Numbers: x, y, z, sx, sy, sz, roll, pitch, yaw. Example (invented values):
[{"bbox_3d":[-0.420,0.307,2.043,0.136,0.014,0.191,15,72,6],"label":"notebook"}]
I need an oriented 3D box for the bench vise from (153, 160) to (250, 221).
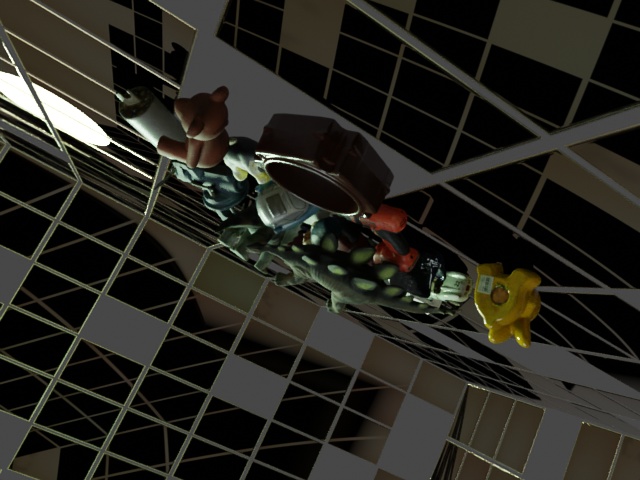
[{"bbox_3d":[-0.260,-0.118,1.326,0.224,0.129,0.240,3,143,21],"label":"bench vise"}]

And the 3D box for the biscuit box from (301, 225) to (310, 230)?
[{"bbox_3d":[-0.103,-0.033,1.547,0.203,0.063,0.059,26,167,-4],"label":"biscuit box"}]

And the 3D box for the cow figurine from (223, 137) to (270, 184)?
[{"bbox_3d":[-0.121,-0.161,1.037,0.168,0.068,0.098,12,152,40],"label":"cow figurine"}]

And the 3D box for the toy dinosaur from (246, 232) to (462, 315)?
[{"bbox_3d":[0.068,0.086,1.154,0.471,0.105,0.198,20,153,-12],"label":"toy dinosaur"}]

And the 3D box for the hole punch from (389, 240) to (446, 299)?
[{"bbox_3d":[0.224,0.054,1.219,0.142,0.092,0.115,22,128,35],"label":"hole punch"}]

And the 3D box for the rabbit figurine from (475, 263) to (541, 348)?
[{"bbox_3d":[0.396,0.131,1.078,0.122,0.162,0.173,-2,171,41],"label":"rabbit figurine"}]

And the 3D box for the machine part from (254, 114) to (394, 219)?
[{"bbox_3d":[0.004,-0.119,0.902,0.202,0.087,0.200,14,163,38],"label":"machine part"}]

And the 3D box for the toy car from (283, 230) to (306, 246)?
[{"bbox_3d":[-0.077,-0.009,1.480,0.202,0.089,0.053,14,-167,13],"label":"toy car"}]

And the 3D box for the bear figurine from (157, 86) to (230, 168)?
[{"bbox_3d":[-0.221,-0.202,0.937,0.132,0.120,0.195,29,167,5],"label":"bear figurine"}]

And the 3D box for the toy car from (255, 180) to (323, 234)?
[{"bbox_3d":[-0.067,-0.072,1.058,0.162,0.103,0.109,-20,97,31],"label":"toy car"}]

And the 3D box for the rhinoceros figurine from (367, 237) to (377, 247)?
[{"bbox_3d":[0.094,0.036,1.351,0.190,0.112,0.073,34,-171,24],"label":"rhinoceros figurine"}]

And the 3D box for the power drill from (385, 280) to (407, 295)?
[{"bbox_3d":[0.143,0.096,1.484,0.208,0.086,0.231,22,150,26],"label":"power drill"}]

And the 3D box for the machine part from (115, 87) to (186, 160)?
[{"bbox_3d":[-0.335,-0.238,1.113,0.079,0.079,0.243,20,167,23],"label":"machine part"}]

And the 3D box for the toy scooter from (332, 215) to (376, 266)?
[{"bbox_3d":[0.065,0.026,1.265,0.183,0.075,0.135,46,133,-16],"label":"toy scooter"}]

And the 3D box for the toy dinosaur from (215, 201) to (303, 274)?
[{"bbox_3d":[-0.134,-0.037,1.269,0.131,0.192,0.404,33,172,5],"label":"toy dinosaur"}]

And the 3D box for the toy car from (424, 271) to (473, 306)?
[{"bbox_3d":[0.298,0.114,1.319,0.056,0.073,0.202,27,168,-22],"label":"toy car"}]

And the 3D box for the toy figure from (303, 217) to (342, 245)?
[{"bbox_3d":[-0.003,-0.006,1.195,0.064,0.058,0.154,64,149,9],"label":"toy figure"}]
